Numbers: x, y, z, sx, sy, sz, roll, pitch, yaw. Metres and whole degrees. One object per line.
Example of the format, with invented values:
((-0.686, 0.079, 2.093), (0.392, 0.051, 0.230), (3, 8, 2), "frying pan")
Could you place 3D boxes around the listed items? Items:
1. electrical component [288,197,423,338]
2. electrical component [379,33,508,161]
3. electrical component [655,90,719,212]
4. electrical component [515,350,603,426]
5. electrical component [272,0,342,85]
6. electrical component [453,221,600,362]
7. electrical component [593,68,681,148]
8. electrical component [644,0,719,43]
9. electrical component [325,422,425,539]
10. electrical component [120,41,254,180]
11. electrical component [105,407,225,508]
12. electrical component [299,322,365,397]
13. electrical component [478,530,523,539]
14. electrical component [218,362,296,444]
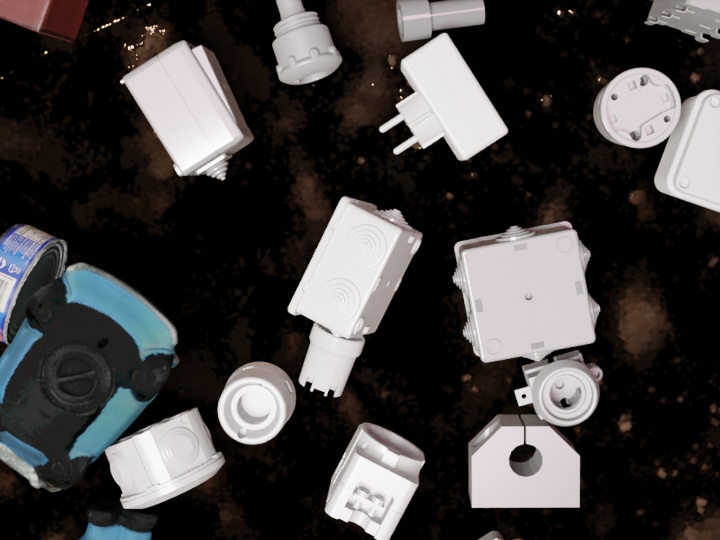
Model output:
((0.000, 0.000, 0.763), (0.048, 0.100, 0.099), (27, 96, 12), "electrical component")
((0.051, -0.113, 0.774), (0.076, 0.047, 0.083), (-33, 94, 4), "electrical component")
((0.278, -0.075, 0.765), (0.113, 0.057, 0.078), (19, 96, 0), "electrical component")
((0.148, 0.086, 0.786), (0.066, 0.055, 0.048), (-17, 95, 4), "electrical component")
((-0.043, -0.168, 0.775), (0.048, 0.048, 0.062), (-18, 88, 4), "electrical component")
((0.121, 0.017, 0.784), (0.100, 0.048, 0.099), (-11, 96, 4), "electrical component")
((0.196, -0.114, 0.769), (0.055, 0.047, 0.055), (0, 96, 2), "electrical component")
((0.233, -0.193, 0.723), (0.079, 0.121, 0.063), (19, 99, 0), "electrical component")
((0.012, 0.149, 0.780), (0.050, 0.089, 0.055), (27, 96, -1), "electrical component")
((-0.116, -0.111, 0.773), (0.061, 0.061, 0.096), (-31, 94, 5), "electrical component")
((-0.144, 0.139, 0.791), (0.080, 0.080, 0.051), (-24, 89, 4), "electrical component")
((-0.022, 0.066, 0.799), (0.040, 0.040, 0.046), (20, 102, 0), "electrical component")
((0.115, 0.240, 0.802), (0.058, 0.057, 0.078), (-34, 93, 5), "electrical component")
((-0.077, 0.100, 0.800), (0.055, 0.047, 0.055), (0, 96, 2), "electrical component")
